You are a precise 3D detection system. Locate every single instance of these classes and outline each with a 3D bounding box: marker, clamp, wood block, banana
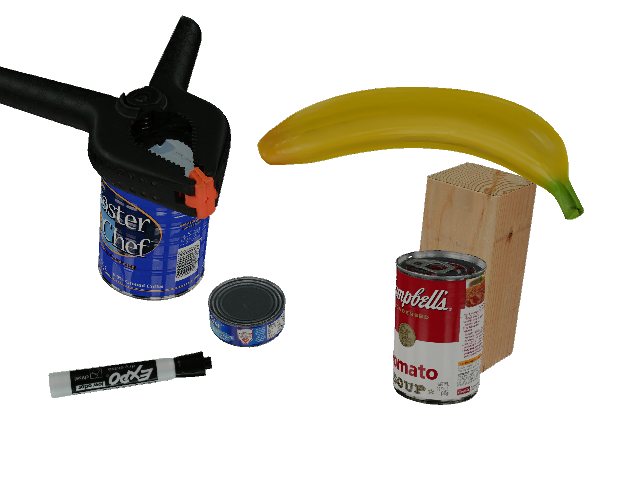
[{"bbox_3d":[-0.142,0.101,0.804,0.121,0.020,0.020,-7,1,-11],"label":"marker"},{"bbox_3d":[-0.114,-0.089,0.729,0.164,0.036,0.210,-27,48,-26],"label":"clamp"},{"bbox_3d":[0.166,0.030,1.170,0.090,0.206,0.090,19,24,34],"label":"wood block"},{"bbox_3d":[0.064,-0.063,0.645,0.198,0.069,0.037,10,-36,9],"label":"banana"}]

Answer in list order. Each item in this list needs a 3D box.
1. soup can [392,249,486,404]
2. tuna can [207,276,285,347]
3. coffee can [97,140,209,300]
[{"bbox_3d":[0.089,0.065,0.812,0.068,0.102,0.068,1,16,0],"label":"soup can"},{"bbox_3d":[-0.082,0.079,1.188,0.086,0.034,0.086,1,37,-1],"label":"tuna can"},{"bbox_3d":[-0.151,-0.030,0.981,0.102,0.140,0.103,7,38,-5],"label":"coffee can"}]
